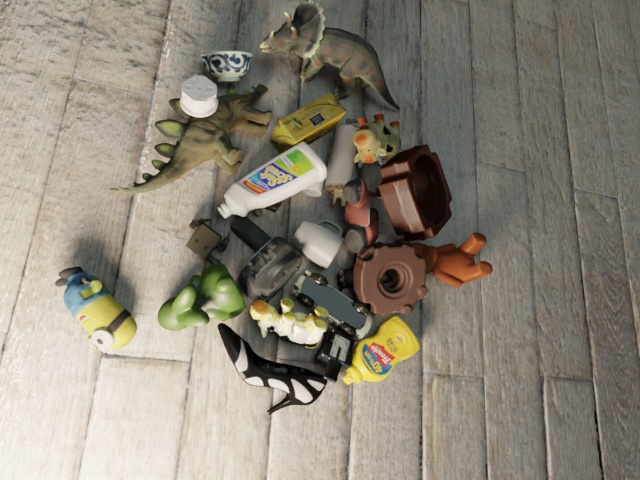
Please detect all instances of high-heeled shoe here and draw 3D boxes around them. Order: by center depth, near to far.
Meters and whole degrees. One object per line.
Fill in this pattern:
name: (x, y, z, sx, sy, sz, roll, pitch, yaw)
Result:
high-heeled shoe: (-0.093, 0.244, 1.100, 0.145, 0.086, 0.248, -32, 102, -9)

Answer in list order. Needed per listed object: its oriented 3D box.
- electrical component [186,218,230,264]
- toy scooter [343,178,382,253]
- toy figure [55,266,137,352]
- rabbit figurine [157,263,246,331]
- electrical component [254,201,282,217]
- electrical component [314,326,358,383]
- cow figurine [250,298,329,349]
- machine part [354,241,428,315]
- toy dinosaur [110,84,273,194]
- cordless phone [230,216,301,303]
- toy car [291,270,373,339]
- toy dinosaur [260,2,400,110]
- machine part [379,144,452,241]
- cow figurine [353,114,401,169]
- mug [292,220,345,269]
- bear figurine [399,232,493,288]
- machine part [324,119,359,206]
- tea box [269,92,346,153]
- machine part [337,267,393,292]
electrical component: (-0.242, -0.001, 1.162, 0.102, 0.045, 0.078, 31, 93, -5)
toy scooter: (0.112, -0.063, 1.274, 0.135, 0.075, 0.183, -25, 117, -47)
toy figure: (-0.427, 0.130, 1.029, 0.089, 0.082, 0.180, -34, 84, -24)
rabbit figurine: (-0.241, 0.133, 1.071, 0.170, 0.159, 0.121, -30, 94, -11)
electrical component: (-0.120, -0.092, 1.246, 0.063, 0.021, 0.094, 20, 67, -14)
electrical component: (0.031, 0.254, 1.158, 0.075, 0.047, 0.119, 24, 54, -11)
cow figurine: (-0.072, 0.179, 1.144, 0.167, 0.098, 0.068, 14, 35, -9)
machine part: (0.161, 0.087, 1.219, 0.179, 0.056, 0.179, -2, 98, -15)
toy dinosaur: (-0.257, -0.231, 1.202, 0.198, 0.105, 0.471, 33, 55, 1)
cordless phone: (-0.144, 0.034, 1.175, 0.184, 0.088, 0.146, 40, 65, 8)
toy car: (0.028, 0.145, 1.203, 0.202, 0.056, 0.073, 36, 71, -5)
toy dinosaur: (0.058, -0.458, 1.339, 0.405, 0.192, 0.131, 16, 70, -13)
machine part: (0.231, -0.113, 1.295, 0.201, 0.087, 0.201, -41, 112, -48)
cow figurine: (0.135, -0.234, 1.293, 0.195, 0.086, 0.127, -3, 83, -61)
mug: (-0.003, -0.004, 1.229, 0.107, 0.080, 0.109, 30, 66, -1)
bear figurine: (0.294, 0.041, 1.298, 0.196, 0.132, 0.120, 15, 56, -21)
machine part: (0.059, -0.194, 1.314, 0.079, 0.079, 0.243, 14, 69, -15)
tea box: (-0.030, -0.276, 1.298, 0.169, 0.098, 0.068, -37, 87, -25)
machine part: (0.102, 0.080, 1.263, 0.139, 0.039, 0.084, -14, 86, -25)
